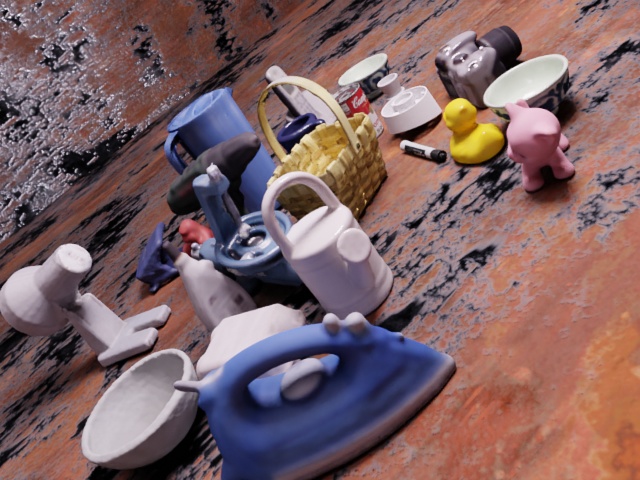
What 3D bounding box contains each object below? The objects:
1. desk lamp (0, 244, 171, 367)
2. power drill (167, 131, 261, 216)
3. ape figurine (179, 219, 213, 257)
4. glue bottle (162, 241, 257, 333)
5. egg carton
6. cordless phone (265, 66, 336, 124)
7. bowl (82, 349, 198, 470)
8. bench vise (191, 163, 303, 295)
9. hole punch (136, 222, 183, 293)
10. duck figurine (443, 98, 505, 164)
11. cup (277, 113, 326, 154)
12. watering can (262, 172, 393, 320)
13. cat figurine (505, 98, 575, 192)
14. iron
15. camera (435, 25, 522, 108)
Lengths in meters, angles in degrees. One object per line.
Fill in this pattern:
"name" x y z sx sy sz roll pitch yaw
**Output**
"desk lamp" -0.406 0.110 0.978 0.202 0.214 0.118 -23 30 24
"power drill" -0.136 -0.062 0.945 0.229 0.209 0.076 -16 34 33
"ape figurine" -0.232 0.000 1.085 0.077 0.092 0.076 4 47 51
"glue bottle" -0.165 0.065 0.818 0.037 0.173 0.078 1 45 49
"egg carton" -0.084 0.142 0.719 0.150 0.069 0.107 -19 32 29
"cordless phone" -0.038 -0.319 1.261 0.094 0.185 0.148 -16 33 33
"bowl" -0.213 0.226 0.730 0.167 0.075 0.167 -27 29 17
"bench vise" -0.136 -0.002 0.840 0.207 0.220 0.121 -22 31 25
"hole punch" -0.327 0.033 1.142 0.101 0.091 0.108 -34 28 5
"duck figurine" 0.217 -0.166 0.839 0.077 0.086 0.104 -37 27 -1
"cup" -0.016 -0.194 1.139 0.117 0.095 0.092 -8 39 42
"watering can" 0.008 0.001 0.699 0.172 0.194 0.101 -6 40 44
"cat figurine" 0.259 -0.129 0.698 0.067 0.118 0.128 -22 31 25
"iron" -0.010 0.136 0.566 0.258 0.142 0.118 -30 28 12
"camera" 0.279 -0.312 0.981 0.137 0.101 0.143 -35 27 2
